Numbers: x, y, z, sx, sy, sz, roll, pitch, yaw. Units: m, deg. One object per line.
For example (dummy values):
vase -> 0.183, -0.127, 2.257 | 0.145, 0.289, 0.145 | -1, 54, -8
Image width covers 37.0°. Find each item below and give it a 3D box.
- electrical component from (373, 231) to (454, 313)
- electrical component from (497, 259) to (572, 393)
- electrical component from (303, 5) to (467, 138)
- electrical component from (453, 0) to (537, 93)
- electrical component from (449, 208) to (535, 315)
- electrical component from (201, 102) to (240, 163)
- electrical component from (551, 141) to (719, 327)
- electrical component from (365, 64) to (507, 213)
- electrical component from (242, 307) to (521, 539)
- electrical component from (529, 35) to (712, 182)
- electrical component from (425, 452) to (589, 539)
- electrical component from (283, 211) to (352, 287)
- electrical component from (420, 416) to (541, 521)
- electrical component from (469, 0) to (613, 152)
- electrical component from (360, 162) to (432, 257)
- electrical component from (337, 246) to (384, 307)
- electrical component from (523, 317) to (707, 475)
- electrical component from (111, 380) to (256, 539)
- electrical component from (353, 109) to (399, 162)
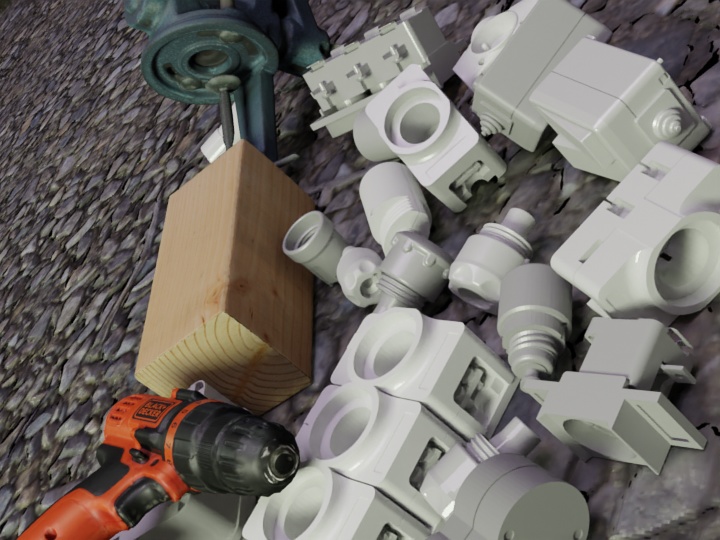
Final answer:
electrical component -> 0.030, 0.009, 0.693 | 0.062, 0.048, 0.048 | -57, 30, -1
electrical component -> 0.095, 0.032, 0.584 | 0.040, 0.040, 0.078 | -26, 37, 34
electrical component -> 0.016, -0.163, 0.879 | 0.121, 0.063, 0.079 | -18, 18, 41
electrical component -> 0.106, -0.165, 0.796 | 0.077, 0.044, 0.079 | -43, 29, 10
electrical component -> 0.083, -0.008, 0.643 | 0.043, 0.043, 0.062 | 6, 59, 55
electrical component -> -0.126, -0.131, 1.064 | 0.065, 0.044, 0.044 | -46, 29, 14
electrical component -> 0.153, -0.013, 0.550 | 0.089, 0.050, 0.055 | -47, 30, 2
electrical component -> 0.050, -0.093, 0.741 | 0.050, 0.056, 0.089 | -42, 54, 11
electrical component -> 0.009, 0.100, 0.595 | 0.089, 0.062, 0.150 | 3, 57, 54
electrical component -> 0.151, -0.087, 0.628 | 0.061, 0.062, 0.096 | -47, 30, 2
electrical component -> 0.056, 0.153, 0.480 | 0.138, 0.052, 0.074 | -52, 30, -8
electrical component -> -0.028, -0.015, 0.792 | 0.040, 0.046, 0.040 | -32, 33, 25
electrical component -> 0.064, 0.102, 0.541 | 0.062, 0.043, 0.043 | -47, 30, 0
electrical component -> 0.116, -0.121, 0.702 | 0.096, 0.061, 0.061 | -54, -7, -4
electrical component -> 0.027, -0.038, 0.751 | 0.043, 0.043, 0.081 | -39, 31, 15
electrical component -> 0.000, 0.000, 0.752 | 0.035, 0.035, 0.061 | -44, 27, 7
electrical component -> 0.125, 0.057, 0.514 | 0.081, 0.042, 0.063 | -1, 53, 52
electrical component -> -0.113, 0.141, 0.711 | 0.078, 0.057, 0.113 | -34, 33, 24
electrical component -> 0.037, -0.110, 0.822 | 0.081, 0.043, 0.043 | -5, 51, 50
